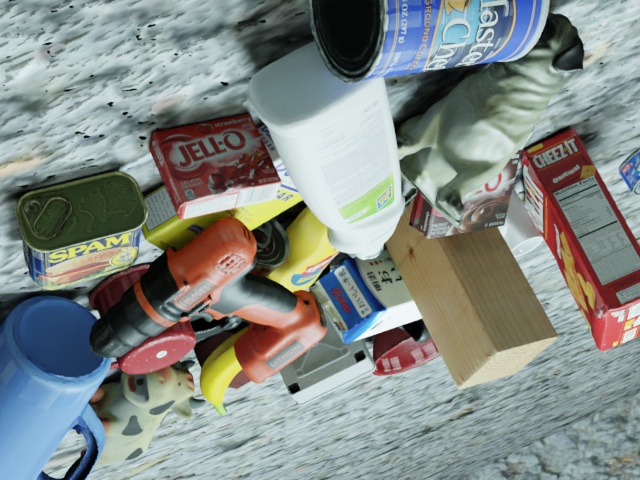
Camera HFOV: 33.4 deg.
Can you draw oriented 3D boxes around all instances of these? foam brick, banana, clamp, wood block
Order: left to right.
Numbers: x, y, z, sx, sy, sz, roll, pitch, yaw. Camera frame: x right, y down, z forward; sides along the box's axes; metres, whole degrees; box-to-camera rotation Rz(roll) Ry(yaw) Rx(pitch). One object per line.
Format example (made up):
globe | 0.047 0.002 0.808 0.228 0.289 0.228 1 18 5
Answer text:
clamp | -0.105 0.084 1.207 0.209 0.036 0.165 -10 153 -39
foam brick | -0.110 0.147 1.317 0.053 0.051 0.078 -32 157 14
banana | -0.081 0.132 1.227 0.069 0.037 0.198 24 127 -36
clamp | 0.113 0.100 1.378 0.039 0.120 0.171 -59 153 10
wood block | 0.159 0.047 1.175 0.090 0.206 0.091 -10 152 -32

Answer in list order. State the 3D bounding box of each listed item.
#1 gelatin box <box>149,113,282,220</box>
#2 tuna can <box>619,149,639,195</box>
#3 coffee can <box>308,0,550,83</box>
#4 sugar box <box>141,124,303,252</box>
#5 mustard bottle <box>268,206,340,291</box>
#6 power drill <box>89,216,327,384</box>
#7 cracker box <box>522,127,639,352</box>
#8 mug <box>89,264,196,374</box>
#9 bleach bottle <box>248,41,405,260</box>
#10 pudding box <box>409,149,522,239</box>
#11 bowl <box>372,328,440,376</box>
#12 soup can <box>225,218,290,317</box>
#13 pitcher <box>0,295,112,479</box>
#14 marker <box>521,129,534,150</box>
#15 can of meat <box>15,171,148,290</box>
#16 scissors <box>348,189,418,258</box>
gelatin box | -0.086 -0.061 0.870 0.089 0.073 0.030 -13 153 -24
tuna can | 0.429 -0.094 1.366 0.086 0.034 0.086 -21 157 -10
coffee can | 0.076 -0.171 0.759 0.140 0.103 0.103 -12 154 -27
sugar box | -0.069 -0.046 0.954 0.176 0.048 0.093 -28 157 10
mustard bottle | -0.007 0.002 1.097 0.096 0.058 0.192 -31 168 -46
power drill | -0.096 0.073 0.994 0.185 0.057 0.187 -36 141 17
cracker box | 0.304 0.004 1.220 0.072 0.214 0.164 -24 157 2
mug | -0.185 0.088 1.075 0.117 0.081 0.093 -29 157 9
bleach bottle | 0.017 -0.056 0.892 0.102 0.068 0.251 -30 147 -8
pudding box | 0.152 -0.055 1.120 0.113 0.039 0.090 -10 122 -35
bowl | 0.136 0.134 1.532 0.162 0.055 0.162 -21 157 -10
soup can | -0.084 0.024 1.059 0.068 0.068 0.102 -4 149 -41
pitcher | -0.296 0.169 1.072 0.148 0.145 0.243 -2 145 -43
marker | 0.205 -0.089 1.170 0.020 0.020 0.121 -16 156 -20
can of meat | -0.200 -0.006 0.896 0.102 0.057 0.084 -16 158 -20
scissors | 0.062 -0.016 1.081 0.096 0.016 0.201 -44 179 4
